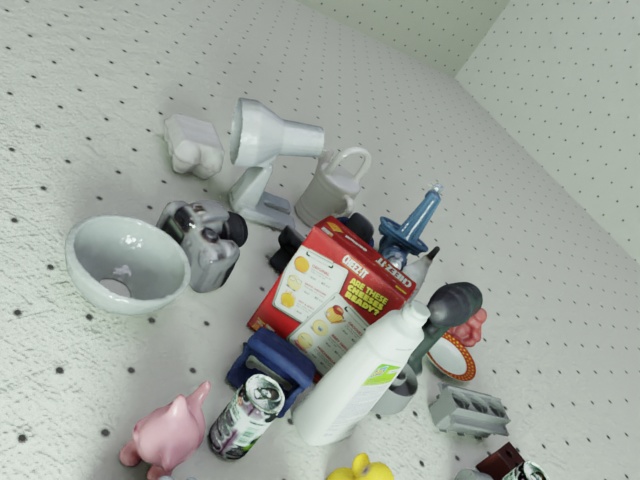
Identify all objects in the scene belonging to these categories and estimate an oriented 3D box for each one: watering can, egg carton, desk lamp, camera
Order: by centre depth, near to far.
[{"bbox_3d":[-0.169,-0.005,0.919,0.137,0.100,0.143,-10,52,-52],"label":"camera"},{"bbox_3d":[-0.097,-0.146,1.082,0.204,0.213,0.117,18,34,-28],"label":"desk lamp"},{"bbox_3d":[-0.250,-0.187,1.131,0.108,0.069,0.150,10,38,-37],"label":"egg carton"},{"bbox_3d":[0.031,-0.123,1.203,0.172,0.194,0.101,47,31,21],"label":"watering can"}]

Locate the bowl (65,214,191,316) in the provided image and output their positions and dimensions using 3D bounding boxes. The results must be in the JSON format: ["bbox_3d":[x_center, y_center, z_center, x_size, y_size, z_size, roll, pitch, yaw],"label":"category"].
[{"bbox_3d":[-0.265,0.045,0.773,0.168,0.074,0.167,26,31,-16],"label":"bowl"}]

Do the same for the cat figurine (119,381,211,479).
[{"bbox_3d":[-0.156,0.201,0.615,0.067,0.117,0.128,36,29,2],"label":"cat figurine"}]

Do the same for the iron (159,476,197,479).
[{"bbox_3d":[-0.093,0.277,0.546,0.259,0.141,0.118,26,30,-16],"label":"iron"}]

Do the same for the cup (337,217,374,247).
[{"bbox_3d":[0.034,0.014,1.107,0.118,0.095,0.091,15,35,-32],"label":"cup"}]

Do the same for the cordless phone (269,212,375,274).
[{"bbox_3d":[0.009,0.004,1.005,0.147,0.185,0.094,42,30,12],"label":"cordless phone"}]

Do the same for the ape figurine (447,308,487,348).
[{"bbox_3d":[0.300,0.171,1.158,0.077,0.092,0.076,46,31,18],"label":"ape figurine"}]

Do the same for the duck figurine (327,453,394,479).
[{"bbox_3d":[0.061,0.316,0.706,0.078,0.086,0.104,7,40,-41],"label":"duck figurine"}]

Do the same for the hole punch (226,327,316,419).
[{"bbox_3d":[-0.059,0.168,0.792,0.108,0.091,0.101,36,29,1],"label":"hole punch"}]

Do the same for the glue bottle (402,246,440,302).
[{"bbox_3d":[0.171,0.074,1.082,0.078,0.173,0.037,2,43,-44],"label":"glue bottle"}]

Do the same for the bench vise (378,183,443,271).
[{"bbox_3d":[0.186,-0.003,1.163,0.122,0.219,0.207,25,31,-18],"label":"bench vise"}]

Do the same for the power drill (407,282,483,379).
[{"bbox_3d":[0.184,0.150,0.950,0.075,0.208,0.230,45,31,18],"label":"power drill"}]
